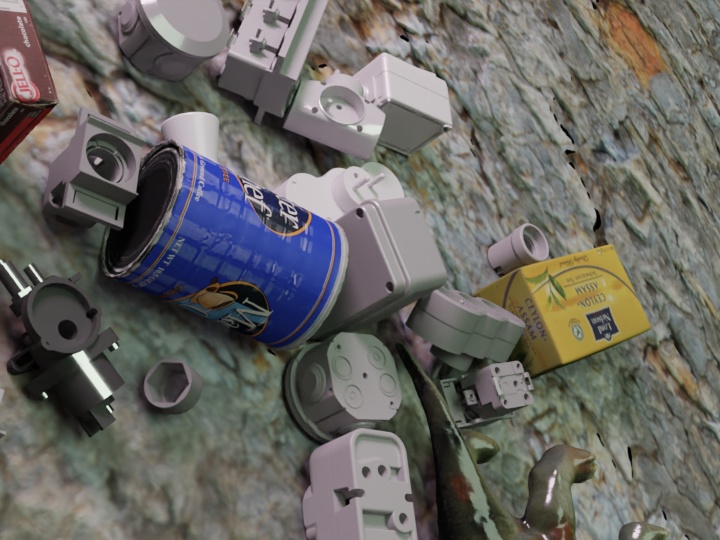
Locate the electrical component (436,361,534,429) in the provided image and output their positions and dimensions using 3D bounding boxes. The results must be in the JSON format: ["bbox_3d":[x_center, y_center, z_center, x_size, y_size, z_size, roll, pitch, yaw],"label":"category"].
[{"bbox_3d":[0.107,0.105,0.904,0.081,0.064,0.042,-3,68,-45],"label":"electrical component"}]

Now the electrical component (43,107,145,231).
[{"bbox_3d":[-0.180,-0.063,0.723,0.042,0.064,0.081,23,52,-32],"label":"electrical component"}]

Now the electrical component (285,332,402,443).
[{"bbox_3d":[-0.012,0.087,0.808,0.080,0.051,0.080,23,53,-34],"label":"electrical component"}]

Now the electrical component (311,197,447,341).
[{"bbox_3d":[0.000,0.000,0.824,0.057,0.113,0.078,-11,75,-46],"label":"electrical component"}]

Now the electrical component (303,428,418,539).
[{"bbox_3d":[-0.001,0.168,0.765,0.054,0.059,0.095,15,57,-38],"label":"electrical component"}]

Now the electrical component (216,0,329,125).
[{"bbox_3d":[-0.073,-0.194,0.903,0.063,0.078,0.121,22,50,-7],"label":"electrical component"}]

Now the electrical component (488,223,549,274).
[{"bbox_3d":[0.151,-0.018,1.031,0.040,0.046,0.040,23,53,-34],"label":"electrical component"}]

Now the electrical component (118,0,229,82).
[{"bbox_3d":[-0.147,-0.191,0.841,0.080,0.051,0.080,23,53,-34],"label":"electrical component"}]

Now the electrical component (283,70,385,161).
[{"bbox_3d":[-0.018,-0.140,0.918,0.077,0.044,0.079,21,53,-9],"label":"electrical component"}]

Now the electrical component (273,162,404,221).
[{"bbox_3d":[-0.010,-0.060,0.879,0.138,0.074,0.052,-15,78,-47],"label":"electrical component"}]

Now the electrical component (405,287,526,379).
[{"bbox_3d":[0.083,0.061,0.909,0.052,0.073,0.138,33,10,32],"label":"electrical component"}]

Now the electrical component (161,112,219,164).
[{"bbox_3d":[-0.123,-0.080,0.807,0.044,0.044,0.065,3,70,-43],"label":"electrical component"}]

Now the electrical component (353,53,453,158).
[{"bbox_3d":[0.029,-0.155,0.981,0.096,0.062,0.061,17,56,-37],"label":"electrical component"}]

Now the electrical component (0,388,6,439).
[{"bbox_3d":[-0.233,0.089,0.599,0.066,0.048,0.055,31,41,-29],"label":"electrical component"}]
